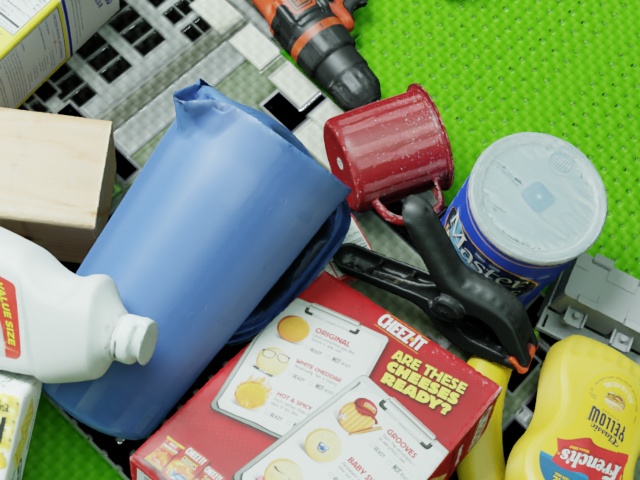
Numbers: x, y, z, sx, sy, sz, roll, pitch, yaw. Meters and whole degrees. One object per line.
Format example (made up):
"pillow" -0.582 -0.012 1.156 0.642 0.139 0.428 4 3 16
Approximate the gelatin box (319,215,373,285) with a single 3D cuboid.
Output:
"gelatin box" -0.006 0.001 0.862 0.073 0.030 0.089 -26 76 -18

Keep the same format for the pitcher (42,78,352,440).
"pitcher" -0.091 0.022 0.763 0.149 0.145 0.243 36 94 2

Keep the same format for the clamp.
"clamp" 0.099 0.034 0.792 0.171 0.120 0.039 32 64 -3

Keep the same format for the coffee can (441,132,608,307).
"coffee can" 0.148 -0.007 0.827 0.102 0.140 0.103 3 69 -7

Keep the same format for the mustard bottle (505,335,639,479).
"mustard bottle" 0.189 0.170 0.792 0.096 0.058 0.191 35 58 -8

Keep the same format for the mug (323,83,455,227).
"mug" 0.057 -0.061 0.862 0.081 0.093 0.117 -19 68 -10

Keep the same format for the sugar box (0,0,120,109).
"sugar box" -0.235 -0.166 0.859 0.048 0.093 0.176 35 68 6

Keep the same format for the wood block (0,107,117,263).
"wood block" -0.266 -0.046 0.811 0.206 0.091 0.090 7 69 -6

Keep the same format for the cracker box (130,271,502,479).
"cracker box" 0.000 0.144 0.749 0.164 0.072 0.213 33 54 20

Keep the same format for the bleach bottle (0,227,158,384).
"bleach bottle" -0.223 0.027 0.693 0.251 0.068 0.102 14 100 14

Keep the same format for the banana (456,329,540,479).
"banana" 0.135 0.155 0.820 0.069 0.037 0.198 9 69 -4

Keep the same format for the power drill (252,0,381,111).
"power drill" 0.044 -0.217 0.936 0.187 0.057 0.184 -33 77 -18
